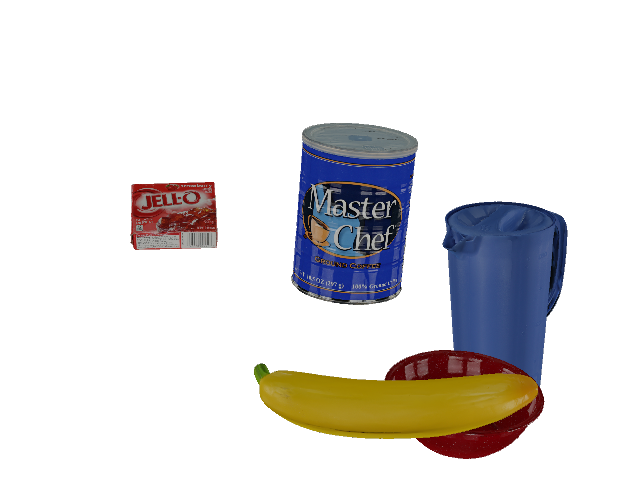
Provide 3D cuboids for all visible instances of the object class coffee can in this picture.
[{"bbox_3d":[0.029,-0.026,0.961,0.103,0.140,0.103,4,19,-2],"label":"coffee can"}]

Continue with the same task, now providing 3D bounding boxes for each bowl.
[{"bbox_3d":[0.144,0.174,1.089,0.162,0.055,0.162,2,24,-1],"label":"bowl"}]

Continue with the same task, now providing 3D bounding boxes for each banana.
[{"bbox_3d":[0.041,0.102,0.702,0.198,0.037,0.069,3,31,14],"label":"banana"}]

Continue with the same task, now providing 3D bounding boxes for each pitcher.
[{"bbox_3d":[0.233,0.077,1.343,0.149,0.243,0.145,1,21,12],"label":"pitcher"}]

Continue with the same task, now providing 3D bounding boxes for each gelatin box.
[{"bbox_3d":[-0.154,-0.027,1.120,0.089,0.073,0.030,-1,-43,-8],"label":"gelatin box"}]
